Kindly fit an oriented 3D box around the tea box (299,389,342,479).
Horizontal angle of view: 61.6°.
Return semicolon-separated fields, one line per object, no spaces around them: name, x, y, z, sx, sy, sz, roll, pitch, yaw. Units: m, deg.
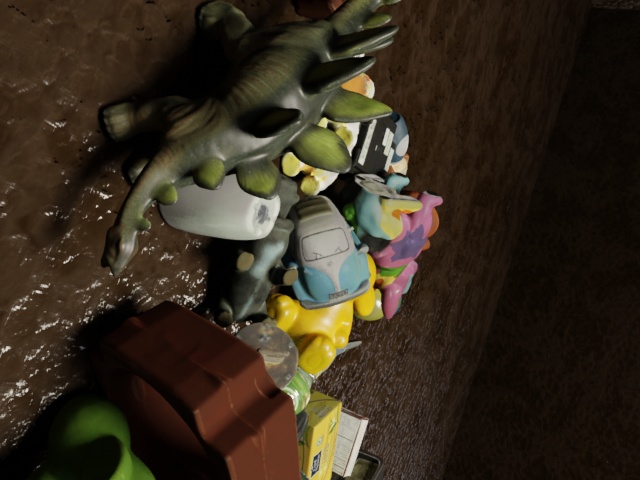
tea box;-0.021;0.361;0.937;0.098;0.068;0.169;-24;125;-57

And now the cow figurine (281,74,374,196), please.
cow figurine;0.026;-0.140;0.700;0.167;0.068;0.098;-54;168;27

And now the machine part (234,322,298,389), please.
machine part;-0.083;0.147;0.613;0.079;0.079;0.243;-59;-176;-26

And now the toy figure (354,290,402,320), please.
toy figure;0.109;0.111;1.018;0.180;0.089;0.082;17;81;-60

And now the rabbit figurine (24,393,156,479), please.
rabbit figurine;-0.212;0.201;0.439;0.170;0.159;0.121;-69;146;-42

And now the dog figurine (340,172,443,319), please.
dog figurine;0.093;0.015;0.821;0.191;0.109;0.219;-10;122;-44

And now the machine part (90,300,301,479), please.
machine part;-0.116;0.171;0.509;0.087;0.202;0.200;-32;132;-40

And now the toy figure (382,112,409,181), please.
toy figure;0.128;-0.151;0.951;0.064;0.058;0.154;-22;137;-8

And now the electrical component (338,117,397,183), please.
electrical component;0.069;-0.144;0.843;0.134;0.058;0.115;22;88;-62

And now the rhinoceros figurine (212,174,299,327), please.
rhinoceros figurine;-0.070;0.016;0.620;0.073;0.112;0.190;12;111;-19

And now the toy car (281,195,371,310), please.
toy car;-0.001;-0.002;0.670;0.109;0.162;0.102;-13;139;-11

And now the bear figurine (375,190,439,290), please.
bear figurine;0.118;-0.001;0.973;0.196;0.120;0.132;-40;-172;-9

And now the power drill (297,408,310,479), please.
power drill;-0.074;0.320;0.720;0.232;0.086;0.207;-47;-172;-21

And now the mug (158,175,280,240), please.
mug;-0.091;-0.048;0.546;0.109;0.107;0.080;-64;152;-14

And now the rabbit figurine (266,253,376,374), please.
rabbit figurine;0.024;0.087;0.766;0.173;0.122;0.162;-55;156;17

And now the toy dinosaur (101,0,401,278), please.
toy dinosaur;-0.032;-0.148;0.504;0.471;0.199;0.104;-57;151;-26

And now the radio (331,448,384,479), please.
radio;0.015;0.490;1.004;0.229;0.131;0.073;-43;139;-44

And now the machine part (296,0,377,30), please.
machine part;0.026;-0.346;0.656;0.179;0.056;0.179;-38;135;-50
